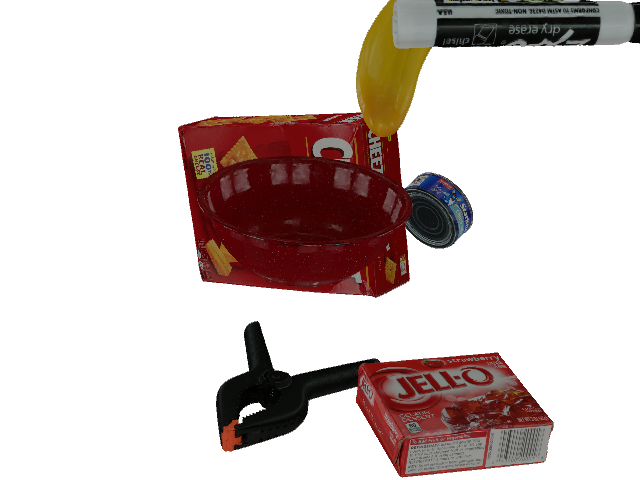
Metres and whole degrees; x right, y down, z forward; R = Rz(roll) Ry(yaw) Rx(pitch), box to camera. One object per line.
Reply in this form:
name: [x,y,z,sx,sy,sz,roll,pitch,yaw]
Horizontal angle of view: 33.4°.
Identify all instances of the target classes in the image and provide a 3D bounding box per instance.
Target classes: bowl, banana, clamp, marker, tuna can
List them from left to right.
clamp: [-0.036,0.155,1.106,0.165,0.036,0.209,11,26,15]
bowl: [-0.013,-0.010,0.807,0.162,0.055,0.162,3,26,-1]
tuna can: [0.130,-0.033,1.226,0.086,0.086,0.033,0,34,50]
banana: [0.071,-0.128,0.634,0.070,0.037,0.197,33,52,23]
marker: [0.089,-0.085,0.420,0.121,0.020,0.020,-1,0,-2]

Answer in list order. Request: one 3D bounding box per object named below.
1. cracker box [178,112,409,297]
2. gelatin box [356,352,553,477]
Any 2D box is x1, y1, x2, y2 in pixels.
cracker box: [-0.028,-0.037,1.025,0.214,0.164,0.071,4,17,35]
gelatin box: [0.072,0.094,0.592,0.089,0.030,0.073,-2,26,-16]
